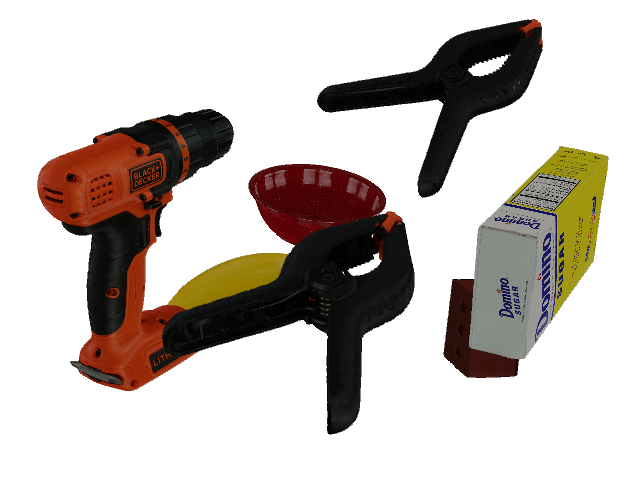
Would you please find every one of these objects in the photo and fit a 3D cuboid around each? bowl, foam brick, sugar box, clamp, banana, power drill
[{"bbox_3d":[-0.007,-0.034,1.246,0.162,0.055,0.162,7,26,-3],"label":"bowl"},{"bbox_3d":[0.147,0.078,0.956,0.051,0.078,0.053,-2,18,-20],"label":"foam brick"},{"bbox_3d":[0.158,0.004,0.755,0.048,0.093,0.176,12,27,23],"label":"sugar box"},{"bbox_3d":[0.009,0.041,0.609,0.120,0.039,0.171,34,50,26],"label":"clamp"},{"bbox_3d":[-0.082,0.051,1.024,0.198,0.069,0.037,-16,21,19],"label":"banana"},{"bbox_3d":[-0.127,0.003,0.798,0.057,0.188,0.184,14,26,33],"label":"power drill"},{"bbox_3d":[0.122,-0.129,0.957,0.210,0.165,0.036,-29,-38,-9],"label":"clamp"}]
